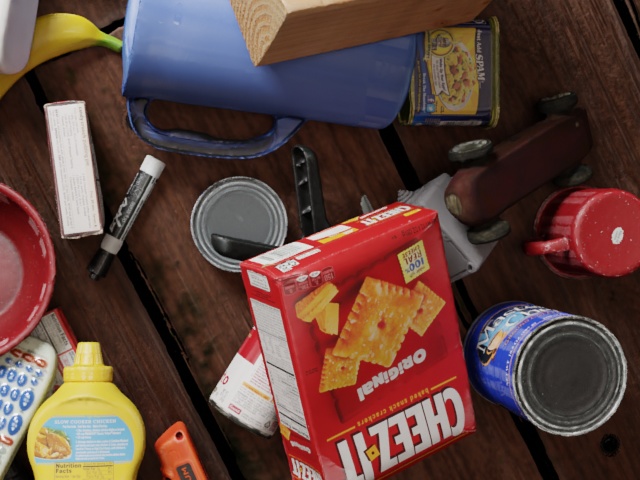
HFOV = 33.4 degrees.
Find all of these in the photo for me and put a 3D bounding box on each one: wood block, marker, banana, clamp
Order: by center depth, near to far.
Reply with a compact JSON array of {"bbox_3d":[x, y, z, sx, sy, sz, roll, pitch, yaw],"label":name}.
[{"bbox_3d":[0.038,-0.213,0.843,0.205,0.090,0.091,-16,79,-23],"label":"wood block"},{"bbox_3d":[-0.266,-0.138,0.921,0.197,0.037,0.069,-38,95,-7],"label":"banana"},{"bbox_3d":[-0.006,0.001,0.944,0.120,0.039,0.171,-52,126,-3],"label":"clamp"},{"bbox_3d":[-0.174,-0.019,0.950,0.020,0.020,0.121,28,87,-10],"label":"marker"}]

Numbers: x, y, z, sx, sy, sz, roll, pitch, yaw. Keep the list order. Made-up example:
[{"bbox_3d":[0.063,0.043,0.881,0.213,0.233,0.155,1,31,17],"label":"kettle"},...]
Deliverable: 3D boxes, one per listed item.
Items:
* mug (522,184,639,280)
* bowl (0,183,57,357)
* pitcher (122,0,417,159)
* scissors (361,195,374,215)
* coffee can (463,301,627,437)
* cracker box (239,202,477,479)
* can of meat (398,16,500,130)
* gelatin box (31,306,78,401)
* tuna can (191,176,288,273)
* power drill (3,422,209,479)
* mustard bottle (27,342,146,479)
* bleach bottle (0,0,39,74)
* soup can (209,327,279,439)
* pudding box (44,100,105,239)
[{"bbox_3d":[0.246,-0.005,0.993,0.117,0.081,0.093,-10,93,-10],"label":"mug"},{"bbox_3d":[-0.302,0.027,0.904,0.162,0.055,0.162,0,85,-5],"label":"bowl"},{"bbox_3d":[-0.048,-0.158,0.919,0.242,0.149,0.145,10,55,-13],"label":"pitcher"},{"bbox_3d":[0.060,0.065,0.975,0.096,0.016,0.201,-39,110,-7],"label":"scissors"},{"bbox_3d":[0.197,0.111,0.958,0.102,0.140,0.103,0,92,-10],"label":"coffee can"},{"bbox_3d":[0.039,0.095,0.909,0.164,0.072,0.214,-21,109,-26],"label":"cracker box"},{"bbox_3d":[0.117,-0.153,0.979,0.084,0.057,0.102,-1,92,-8],"label":"can of meat"},{"bbox_3d":[-0.253,0.109,0.935,0.089,0.030,0.073,-26,95,-8],"label":"gelatin box"},{"bbox_3d":[-0.074,-0.014,0.960,0.086,0.034,0.086,0,92,-10],"label":"tuna can"},{"bbox_3d":[-0.191,0.233,0.937,0.187,0.057,0.184,-25,93,-7],"label":"power drill"},{"bbox_3d":[-0.193,0.181,0.884,0.096,0.058,0.191,0,82,-6],"label":"mustard bottle"},{"bbox_3d":[-0.361,-0.211,0.873,0.251,0.068,0.102,13,99,5],"label":"bleach bottle"},{"bbox_3d":[-0.045,0.117,0.953,0.068,0.068,0.102,33,87,-9],"label":"soup can"},{"bbox_3d":[-0.209,-0.059,0.907,0.039,0.090,0.113,-10,94,-10],"label":"pudding box"}]
